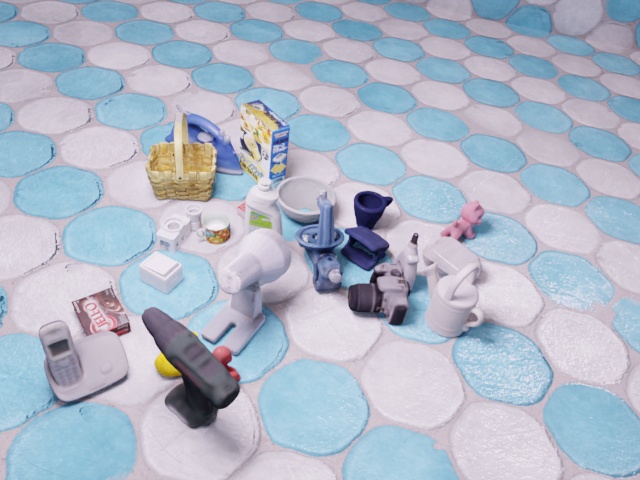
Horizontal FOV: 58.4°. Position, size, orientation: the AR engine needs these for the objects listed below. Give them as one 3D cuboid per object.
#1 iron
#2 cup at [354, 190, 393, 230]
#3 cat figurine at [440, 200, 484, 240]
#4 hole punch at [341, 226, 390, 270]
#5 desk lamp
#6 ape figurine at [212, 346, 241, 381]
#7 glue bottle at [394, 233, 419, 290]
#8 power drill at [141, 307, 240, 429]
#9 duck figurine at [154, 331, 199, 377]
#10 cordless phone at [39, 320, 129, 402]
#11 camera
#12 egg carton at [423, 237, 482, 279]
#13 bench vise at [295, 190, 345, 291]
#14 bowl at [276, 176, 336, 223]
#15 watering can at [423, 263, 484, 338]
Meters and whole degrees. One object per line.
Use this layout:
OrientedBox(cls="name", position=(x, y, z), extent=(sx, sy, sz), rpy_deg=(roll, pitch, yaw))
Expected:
OrientedBox(cls="iron", position=(-0.330, -0.298, 1.688), extent=(0.257, 0.141, 0.119), rpy_deg=(26, 45, 17))
OrientedBox(cls="cup", position=(0.142, -0.077, 1.576), extent=(0.118, 0.095, 0.091), rpy_deg=(-14, 48, -23))
OrientedBox(cls="cat figurine", position=(0.404, -0.057, 1.587), extent=(0.128, 0.118, 0.067), rpy_deg=(-25, 53, -31))
OrientedBox(cls="hole punch", position=(0.119, 0.005, 1.488), extent=(0.108, 0.091, 0.101), rpy_deg=(34, 48, 23))
OrientedBox(cls="desk lamp", position=(-0.158, 0.104, 1.243), extent=(0.117, 0.213, 0.203), rpy_deg=(24, 45, 15))
OrientedBox(cls="ape figurine", position=(-0.200, 0.252, 1.167), extent=(0.076, 0.092, 0.077), rpy_deg=(-7, 45, -17))
OrientedBox(cls="glue bottle", position=(0.216, 0.049, 1.400), extent=(0.037, 0.173, 0.078), rpy_deg=(-7, 45, -17))
OrientedBox(cls="power drill", position=(-0.247, 0.252, 1.073), extent=(0.229, 0.208, 0.076), rpy_deg=(32, 48, 22))
OrientedBox(cls="duck figurine", position=(-0.292, 0.227, 1.181), extent=(0.105, 0.086, 0.077), rpy_deg=(-27, 54, -33))
OrientedBox(cls="cordless phone", position=(-0.453, 0.212, 1.095), extent=(0.148, 0.185, 0.094), rpy_deg=(-24, 52, -30))
OrientedBox(cls="camera", position=(0.137, 0.119, 1.364), extent=(0.137, 0.101, 0.143), rpy_deg=(2, 44, -9))
OrientedBox(cls="egg carton", position=(0.345, 0.057, 1.491), extent=(0.107, 0.069, 0.150), rpy_deg=(-28, 55, -33))
OrientedBox(cls="bench vise", position=(0.023, 0.001, 1.380), extent=(0.122, 0.220, 0.206), rpy_deg=(-21, 51, -29))
OrientedBox(cls="bowl", position=(-0.041, -0.100, 1.581), extent=(0.167, 0.075, 0.167), rpy_deg=(5, 43, -5))
OrientedBox(cls="watering can", position=(0.307, 0.125, 1.321), extent=(0.172, 0.194, 0.101), rpy_deg=(25, 45, 16))
